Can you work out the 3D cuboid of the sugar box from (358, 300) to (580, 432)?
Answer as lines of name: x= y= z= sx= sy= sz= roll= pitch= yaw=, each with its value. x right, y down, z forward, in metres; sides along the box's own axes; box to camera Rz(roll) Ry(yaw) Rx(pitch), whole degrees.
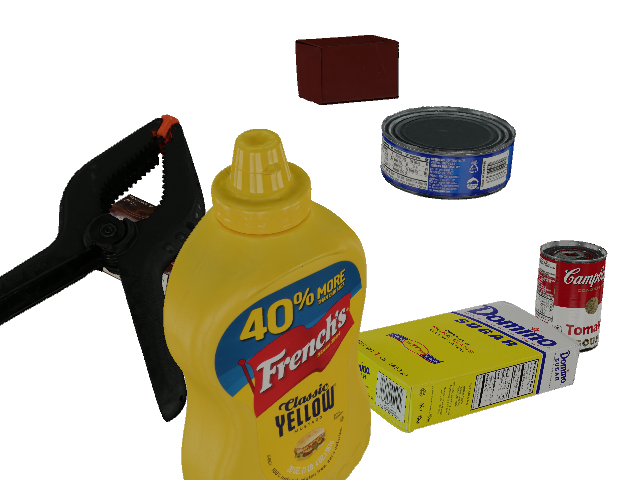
sugar box: x=0.110 y=0.094 z=0.842 sx=0.175 sy=0.048 sz=0.093 roll=-12 pitch=28 yaw=-33

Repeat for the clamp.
clamp: x=-0.122 y=0.011 z=0.666 sx=0.165 sy=0.209 sz=0.036 roll=20 pitch=-31 yaw=15

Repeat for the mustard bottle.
mustard bottle: x=-0.022 y=0.038 z=0.475 sx=0.096 sy=0.192 sz=0.058 roll=-24 pitch=40 yaw=-28

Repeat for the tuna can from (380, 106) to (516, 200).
tuna can: x=0.082 y=-0.057 z=0.690 sx=0.086 sy=0.034 sz=0.086 roll=1 pitch=26 yaw=-1

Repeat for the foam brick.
foam brick: x=0.024 y=-0.150 z=0.934 sx=0.078 sy=0.051 sz=0.053 roll=-8 pitch=20 yaw=-23

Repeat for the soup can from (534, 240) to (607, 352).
soup can: x=0.260 y=0.058 z=1.115 sx=0.068 sy=0.102 sz=0.068 roll=0 pitch=17 yaw=0

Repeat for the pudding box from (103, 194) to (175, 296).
pudding box: x=-0.164 y=0.006 z=1.009 sx=0.114 sy=0.039 sz=0.089 roll=22 pitch=30 yaw=19
